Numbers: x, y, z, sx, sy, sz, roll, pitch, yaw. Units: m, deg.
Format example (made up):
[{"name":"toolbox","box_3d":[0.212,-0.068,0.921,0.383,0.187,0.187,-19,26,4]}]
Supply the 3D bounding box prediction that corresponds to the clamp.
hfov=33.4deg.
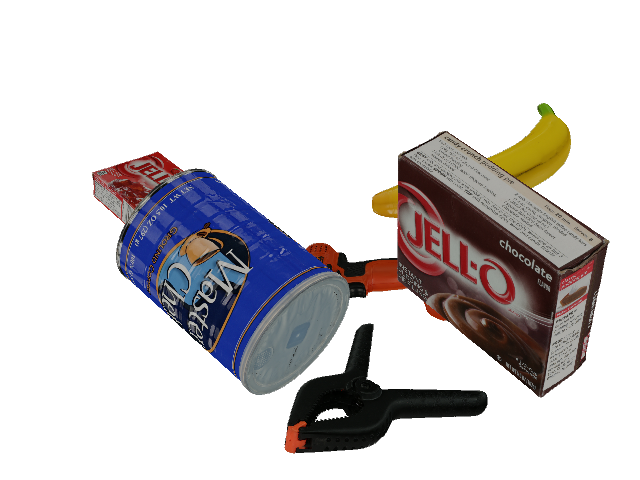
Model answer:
[{"name":"clamp","box_3d":[0.051,0.156,1.027,0.165,0.036,0.209,24,32,29]}]

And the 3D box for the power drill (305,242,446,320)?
[{"name":"power drill","box_3d":[0.059,0.057,1.235,0.187,0.057,0.184,1,28,5]}]

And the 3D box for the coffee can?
[{"name":"coffee can","box_3d":[-0.064,0.028,0.770,0.140,0.103,0.102,38,19,26]}]

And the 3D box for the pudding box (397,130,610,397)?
[{"name":"pudding box","box_3d":[0.086,0.010,0.538,0.039,0.090,0.114,-32,50,-25]}]

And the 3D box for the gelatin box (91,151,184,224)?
[{"name":"gelatin box","box_3d":[-0.153,-0.042,0.969,0.073,0.030,0.089,-22,45,-35]}]

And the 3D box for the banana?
[{"name":"banana","box_3d":[0.135,-0.055,0.849,0.197,0.037,0.070,-27,28,-26]}]
